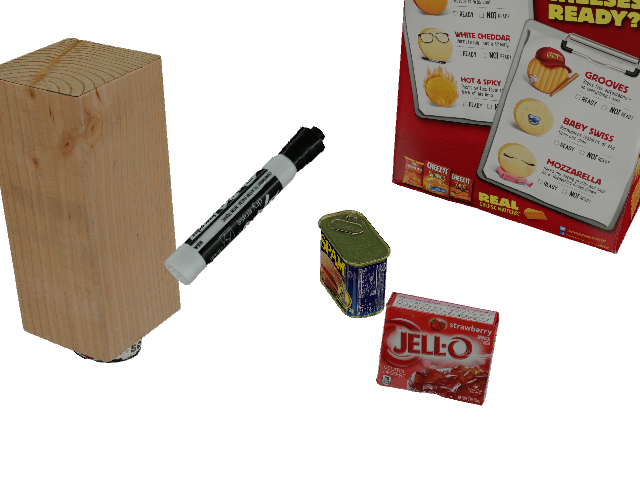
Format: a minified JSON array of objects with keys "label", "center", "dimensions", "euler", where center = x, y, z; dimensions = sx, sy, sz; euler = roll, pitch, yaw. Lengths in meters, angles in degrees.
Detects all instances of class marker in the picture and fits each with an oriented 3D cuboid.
[{"label":"marker","center":[-0.040,-0.023,0.608],"dimensions":[0.121,0.020,0.020],"euler":[-46,19,-19]}]

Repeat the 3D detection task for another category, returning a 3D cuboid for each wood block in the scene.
[{"label":"wood block","center":[-0.168,-0.029,0.774],"dimensions":[0.090,0.206,0.090],"euler":[16,33,28]}]

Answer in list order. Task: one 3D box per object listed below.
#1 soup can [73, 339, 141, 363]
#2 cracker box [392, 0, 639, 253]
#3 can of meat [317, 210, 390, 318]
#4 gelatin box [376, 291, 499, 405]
[{"label":"soup can","center":[-0.199,0.055,0.999],"dimensions":[0.068,0.102,0.068],"euler":[6,21,-3]},{"label":"cracker box","center":[0.137,-0.112,0.674],"dimensions":[0.164,0.214,0.072],"euler":[19,44,20]},{"label":"can of meat","center":[0.037,0.028,1.225],"dimensions":[0.057,0.084,0.102],"euler":[-14,38,-19]},{"label":"gelatin box","center":[0.093,0.086,0.853],"dimensions":[0.089,0.073,0.030],"euler":[10,24,11]}]
